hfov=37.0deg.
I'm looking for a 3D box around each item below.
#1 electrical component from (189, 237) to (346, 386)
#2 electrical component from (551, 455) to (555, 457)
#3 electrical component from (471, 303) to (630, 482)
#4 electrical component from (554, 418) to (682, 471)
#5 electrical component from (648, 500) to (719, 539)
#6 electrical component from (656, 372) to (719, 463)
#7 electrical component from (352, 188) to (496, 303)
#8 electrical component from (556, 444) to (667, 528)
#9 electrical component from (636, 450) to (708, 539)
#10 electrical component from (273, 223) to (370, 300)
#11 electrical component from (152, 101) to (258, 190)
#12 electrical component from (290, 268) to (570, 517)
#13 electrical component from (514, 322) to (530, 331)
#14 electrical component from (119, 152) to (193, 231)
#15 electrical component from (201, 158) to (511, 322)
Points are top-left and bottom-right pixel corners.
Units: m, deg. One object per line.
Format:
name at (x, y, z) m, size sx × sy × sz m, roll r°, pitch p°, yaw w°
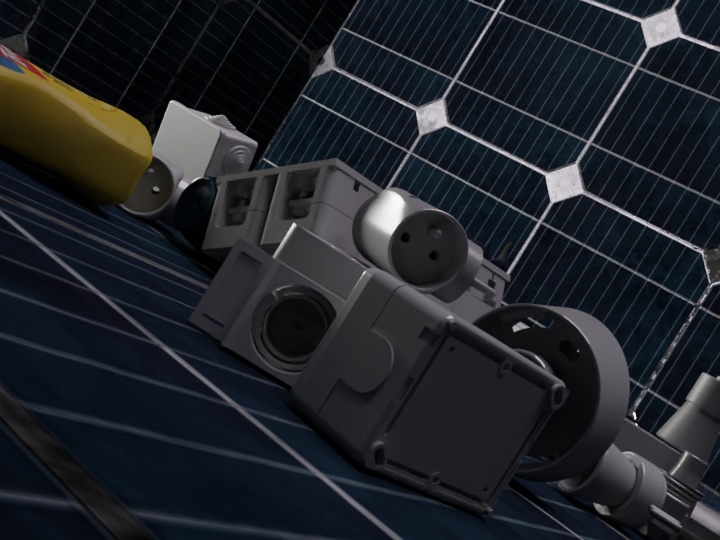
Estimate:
electrical component at (-0.028, 0.025, 0.467) m, size 0.081 × 0.042 × 0.064 m, roll 32°, pitch -2°, yaw -1°
electrical component at (0.171, 0.123, 0.901) m, size 0.061 × 0.061 × 0.096 m, roll 33°, pitch 2°, yaw 40°
electrical component at (0.095, 0.065, 0.586) m, size 0.099 × 0.099 × 0.064 m, roll 33°, pitch 7°, yaw 32°
electrical component at (0.206, 0.149, 0.831) m, size 0.078 × 0.057 × 0.113 m, roll 33°, pitch 2°, yaw 32°
electrical component at (0.196, 0.155, 0.603) m, size 0.076 × 0.047 × 0.083 m, roll 32°, pitch 1°, yaw 15°
electrical component at (0.269, 0.114, 0.842) m, size 0.044 × 0.065 × 0.044 m, roll 32°, pitch 1°, yaw -1°
electrical component at (0.040, -0.007, 0.588) m, size 0.079 × 0.043 × 0.077 m, roll 32°, pitch 1°, yaw -18°
electrical component at (0.157, 0.131, 0.670) m, size 0.055 × 0.045 × 0.045 m, roll 32°, pitch 1°, yaw -20°
electrical component at (0.207, 0.150, 0.714) m, size 0.043 × 0.062 × 0.043 m, roll 32°, pitch 1°, yaw -1°
electrical component at (-0.003, 0.027, 0.562) m, size 0.078 × 0.057 × 0.113 m, roll 32°, pitch 1°, yaw 22°
electrical component at (-0.147, -0.096, 0.985) m, size 0.048 × 0.099 × 0.100 m, roll 11°, pitch 17°, yaw -47°
electrical component at (0.029, 0.049, 0.421) m, size 0.096 × 0.061 × 0.061 m, roll 31°, pitch 2°, yaw -41°
electrical component at (0.111, 0.079, 0.824) m, size 0.057 × 0.078 × 0.113 m, roll 34°, pitch -1°, yaw -38°
electrical component at (-0.138, -0.053, 0.768) m, size 0.079 × 0.043 × 0.077 m, roll 31°, pitch 1°, yaw -12°
electrical component at (0.000, 0.000, 0.708) m, size 0.105 × 0.060 × 0.186 m, roll -3°, pitch -24°, yaw 42°
